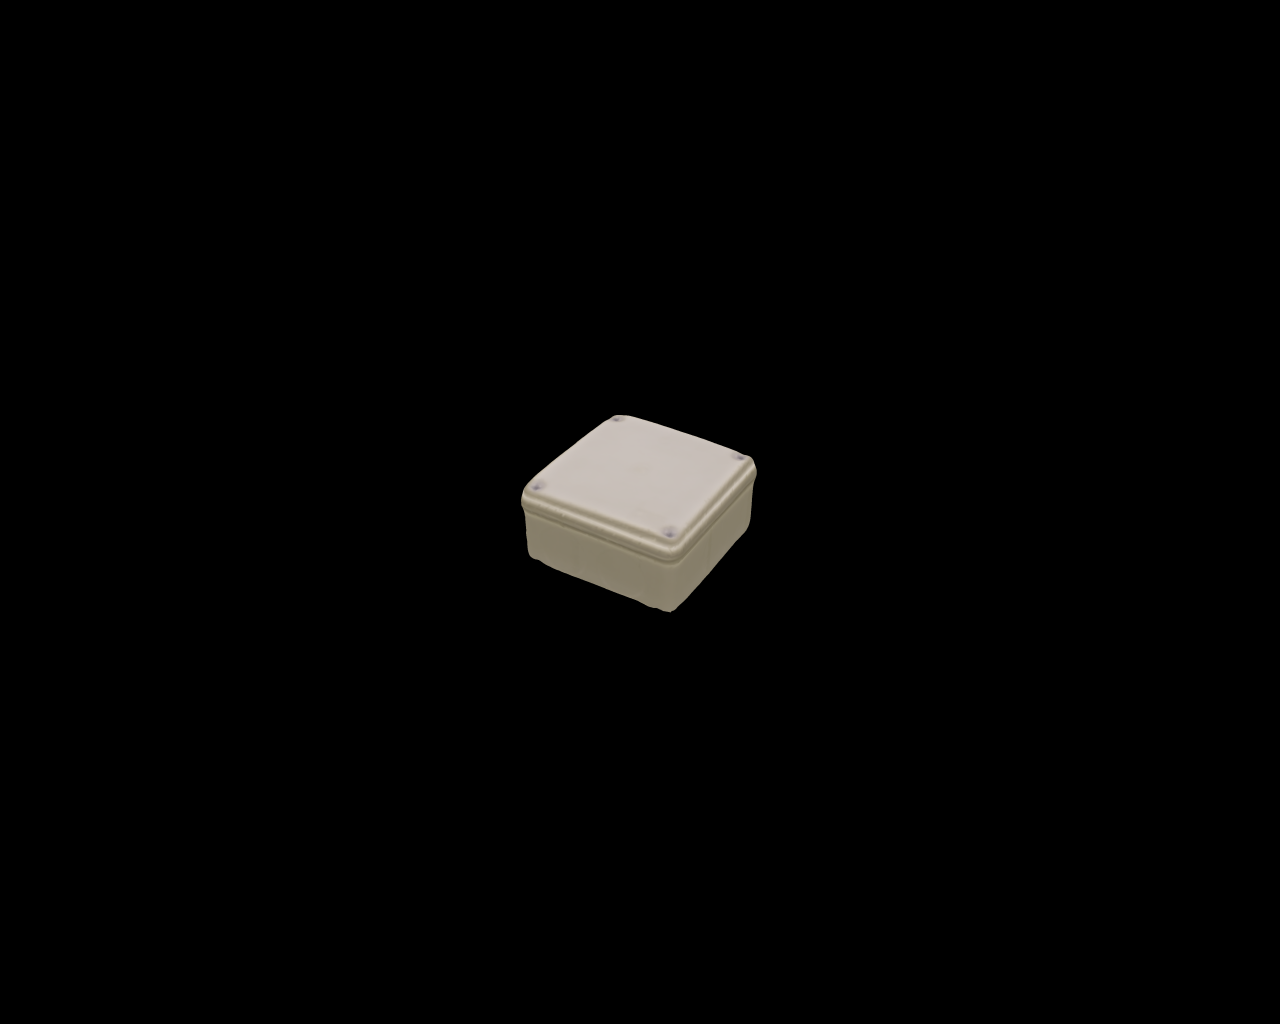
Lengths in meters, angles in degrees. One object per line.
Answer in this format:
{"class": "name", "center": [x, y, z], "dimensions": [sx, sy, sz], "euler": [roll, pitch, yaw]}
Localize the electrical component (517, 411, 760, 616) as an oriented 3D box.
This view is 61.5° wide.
{"class": "electrical component", "center": [0.001, -0.003, 0.650], "dimensions": [0.109, 0.056, 0.109], "euler": [20, 41, 25]}
